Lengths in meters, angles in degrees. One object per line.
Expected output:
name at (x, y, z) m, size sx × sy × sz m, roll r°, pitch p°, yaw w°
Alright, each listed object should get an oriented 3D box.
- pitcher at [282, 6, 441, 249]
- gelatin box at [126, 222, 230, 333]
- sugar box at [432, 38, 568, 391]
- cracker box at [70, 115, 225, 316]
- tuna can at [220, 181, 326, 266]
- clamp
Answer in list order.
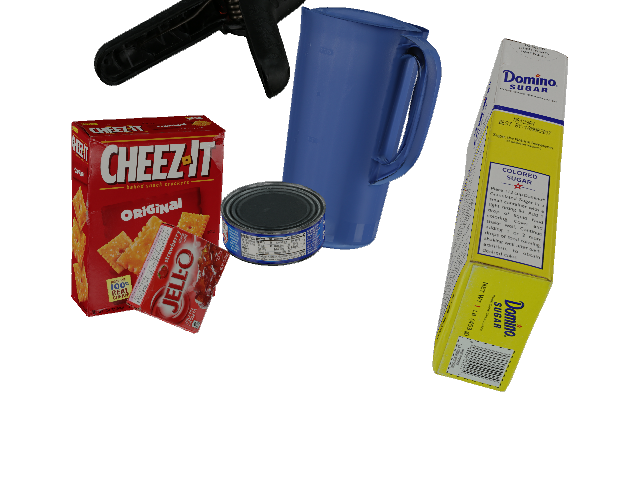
pitcher at (0.033, -0.116, 1.113) m, size 0.145 × 0.243 × 0.149 m, roll 9°, pitch 16°, yaw -3°
gelatin box at (-0.137, 0.037, 1.040) m, size 0.073 × 0.089 × 0.030 m, roll 28°, pitch -8°, yaw -38°
sugar box at (0.099, -0.018, 0.571) m, size 0.048 × 0.176 × 0.093 m, roll 15°, pitch -41°, yaw 4°
cracker box at (-0.199, -0.030, 1.226) m, size 0.163 × 0.214 × 0.072 m, roll -7°, pitch 24°, yaw -30°
tuna can at (-0.038, -0.014, 0.872) m, size 0.086 × 0.034 × 0.086 m, roll 0°, pitch 30°, yaw 0°
clamp at (-0.045, -0.140, 0.650) m, size 0.120 × 0.039 × 0.171 m, roll 18°, pitch 52°, yaw 21°
